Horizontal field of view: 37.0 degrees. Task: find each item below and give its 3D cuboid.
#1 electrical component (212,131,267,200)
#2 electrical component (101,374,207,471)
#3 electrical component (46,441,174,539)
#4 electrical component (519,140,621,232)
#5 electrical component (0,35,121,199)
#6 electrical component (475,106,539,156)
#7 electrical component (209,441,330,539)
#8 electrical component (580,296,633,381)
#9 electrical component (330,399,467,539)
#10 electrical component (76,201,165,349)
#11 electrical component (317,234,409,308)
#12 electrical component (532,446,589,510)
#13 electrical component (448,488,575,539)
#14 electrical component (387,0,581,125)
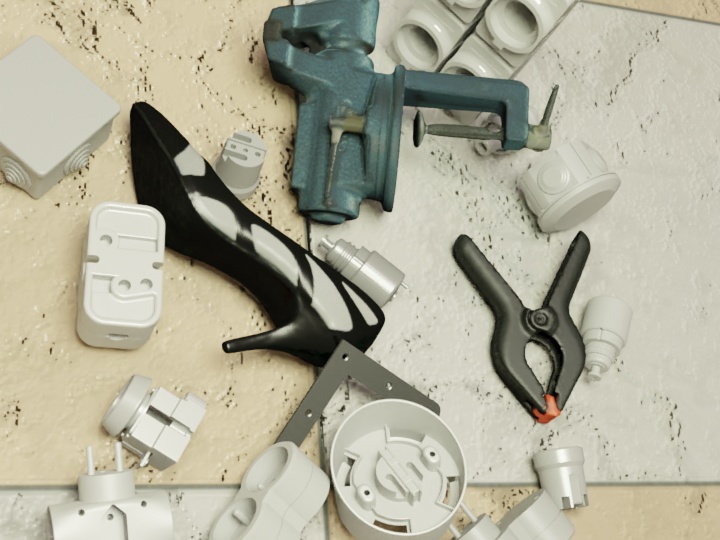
[{"bbox_3d":[-0.096,-0.084,0.860,0.040,0.046,0.040,9,59,-16],"label":"electrical component"},{"bbox_3d":[-0.147,0.105,0.754,0.055,0.048,0.066,35,58,-12],"label":"electrical component"},{"bbox_3d":[-0.168,0.155,0.716,0.077,0.043,0.079,-3,85,-23],"label":"electrical component"},{"bbox_3d":[0.184,-0.073,0.948,0.080,0.080,0.051,-20,69,-28],"label":"electrical component"},{"bbox_3d":[-0.245,-0.114,0.815,0.100,0.048,0.099,41,59,0],"label":"electrical component"},{"bbox_3d":[0.131,-0.124,0.971,0.062,0.043,0.043,-35,83,-29],"label":"electrical component"},{"bbox_3d":[-0.062,0.195,0.743,0.073,0.052,0.138,48,56,-24],"label":"electrical component"},{"bbox_3d":[0.207,0.058,0.918,0.040,0.040,0.078,26,60,-9],"label":"electrical component"},{"bbox_3d":[0.027,0.151,0.779,0.099,0.064,0.099,2,49,-2],"label":"electrical component"},{"bbox_3d":[-0.174,0.006,0.780,0.054,0.059,0.095,6,64,-19],"label":"electrical component"},{"bbox_3d":[0.000,0.000,0.863,0.078,0.040,0.040,38,59,-1],"label":"electrical component"},{"bbox_3d":[0.160,0.165,0.851,0.040,0.040,0.046,-1,73,-22],"label":"electrical component"},{"bbox_3d":[0.091,0.205,0.796,0.138,0.052,0.073,-36,83,-31],"label":"electrical component"},{"bbox_3d":[0.105,-0.215,0.920,0.105,0.186,0.060,43,59,2],"label":"electrical component"}]
